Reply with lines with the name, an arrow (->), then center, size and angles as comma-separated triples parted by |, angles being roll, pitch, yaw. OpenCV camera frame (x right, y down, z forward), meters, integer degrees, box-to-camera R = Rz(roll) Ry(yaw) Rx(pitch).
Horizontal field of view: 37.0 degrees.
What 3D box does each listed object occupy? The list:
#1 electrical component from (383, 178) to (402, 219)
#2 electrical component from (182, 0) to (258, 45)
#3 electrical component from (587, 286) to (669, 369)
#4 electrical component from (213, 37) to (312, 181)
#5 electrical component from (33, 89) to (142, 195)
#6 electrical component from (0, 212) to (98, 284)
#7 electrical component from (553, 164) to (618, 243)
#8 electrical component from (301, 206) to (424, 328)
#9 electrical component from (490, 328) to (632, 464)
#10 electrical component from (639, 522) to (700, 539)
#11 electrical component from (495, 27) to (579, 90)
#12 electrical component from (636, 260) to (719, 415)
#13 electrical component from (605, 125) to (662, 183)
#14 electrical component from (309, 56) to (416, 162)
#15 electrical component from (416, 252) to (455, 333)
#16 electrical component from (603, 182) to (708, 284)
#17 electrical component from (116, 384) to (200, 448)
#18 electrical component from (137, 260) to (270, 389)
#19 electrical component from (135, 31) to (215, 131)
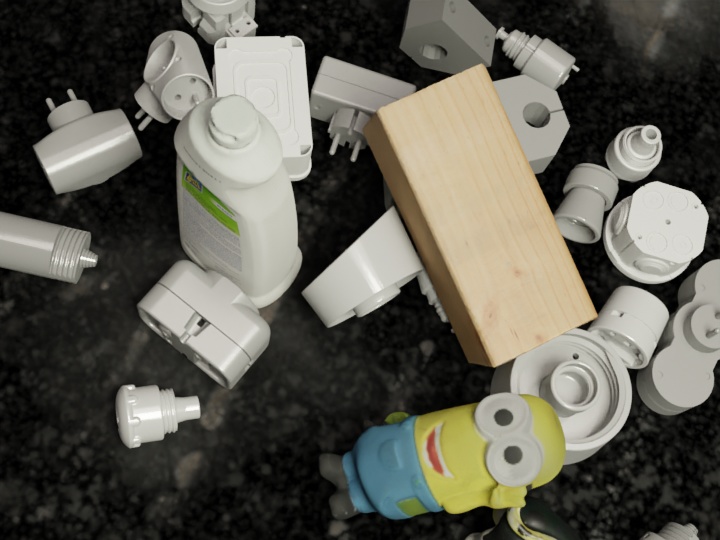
electrical component -> 0.070, -0.080, 0.904 | 0.096, 0.061, 0.061 | -1, 73, -8
electrical component -> -0.122, -0.237, 0.932 | 0.058, 0.057, 0.078 | -40, 81, -17
electrical component -> 0.222, 0.046, 0.888 | 0.055, 0.055, 0.047 | 34, 68, 4
electrical component -> -0.082, -0.133, 0.904 | 0.078, 0.057, 0.113 | -3, 73, -8
electrical component -> -0.231, -0.112, 0.884 | 0.077, 0.044, 0.079 | -27, 77, -14
electrical component -> -0.249, -0.016, 0.852 | 0.081, 0.043, 0.043 | 13, 71, -3
electrical component -> 0.193, -0.057, 0.922 | 0.045, 0.045, 0.055 | 25, 70, 1
electrical component -> 0.000, 0.000, 0.852 | 0.099, 0.099, 0.064 | -30, 84, -15
electrical component -> 0.164, 0.098, 0.860 | 0.108, 0.060, 0.108 | 2, 72, -7
electrical component -> 0.232, 0.227, 0.837 | 0.081, 0.043, 0.043 | -38, 81, -17
electrical component -> 0.156, -0.190, 0.962 | 0.078, 0.040, 0.040 | 37, 72, 6
electrical component -> 0.282, 0.051, 0.883 | 0.052, 0.073, 0.138 | 31, 71, 3
electrical component -> 0.241, -0.105, 0.934 | 0.043, 0.062, 0.043 | 2, 72, -7
electrical component -> -0.004, -0.128, 0.917 | 0.083, 0.047, 0.075 | 18, 71, -1
electrical component -> 0.070, 0.013, 0.886 | 0.040, 0.040, 0.078 | -13, 75, -11
electrical component -> 0.253, -0.032, 0.918 | 0.080, 0.051, 0.080 | 2, 72, -7
electrical component -> -0.155, 0.109, 0.825 | 0.062, 0.048, 0.048 | -6, 73, -17
electrical component -> -0.119, 0.040, 0.845 | 0.095, 0.053, 0.059 | 38, 72, 5
electrical component -> -0.162, -0.150, 0.898 | 0.079, 0.044, 0.077 | -44, 40, 17
